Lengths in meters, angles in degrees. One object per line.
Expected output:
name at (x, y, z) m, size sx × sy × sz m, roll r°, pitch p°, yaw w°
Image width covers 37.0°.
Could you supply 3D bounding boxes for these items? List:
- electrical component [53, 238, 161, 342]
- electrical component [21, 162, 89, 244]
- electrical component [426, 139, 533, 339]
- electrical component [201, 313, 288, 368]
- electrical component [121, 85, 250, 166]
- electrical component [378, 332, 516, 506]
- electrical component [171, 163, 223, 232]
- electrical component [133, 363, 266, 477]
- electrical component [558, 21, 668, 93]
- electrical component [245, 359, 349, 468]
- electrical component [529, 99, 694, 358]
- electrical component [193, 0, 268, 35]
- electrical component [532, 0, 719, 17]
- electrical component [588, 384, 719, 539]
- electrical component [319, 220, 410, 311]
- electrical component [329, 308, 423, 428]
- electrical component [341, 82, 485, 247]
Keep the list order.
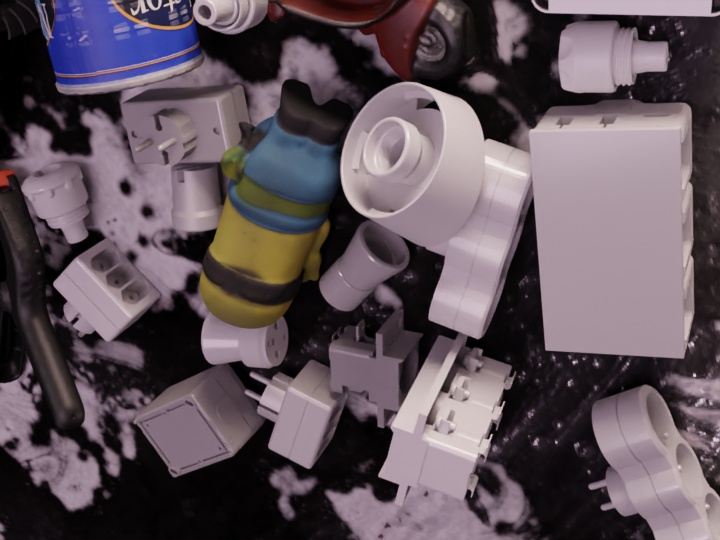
electrical component at (-0.217, 0.027, 0.882) m, size 0.065 × 0.047 × 0.077 m, roll 47°, pitch 121°, yaw -3°
electrical component at (-0.236, -0.052, 0.853) m, size 0.048 × 0.048 × 0.062 m, roll -5°, pitch 120°, yaw 25°
electrical component at (0.068, -0.025, 0.729) m, size 0.074 × 0.052 × 0.138 m, roll 21°, pitch 120°, yaw 13°
electrical component at (-0.090, 0.053, 0.841) m, size 0.055 × 0.045 × 0.045 m, roll 2°, pitch 115°, yaw 22°
electrical component at (-0.132, -0.098, 0.765) m, size 0.083 × 0.075 × 0.047 m, roll 1°, pitch 115°, yaw 23°
electrical component at (0.065, 0.103, 0.754) m, size 0.063 × 0.121 × 0.078 m, roll 19°, pitch 121°, yaw 11°
electrical component at (-0.122, -0.056, 0.805) m, size 0.040 × 0.040 × 0.046 m, roll 6°, pitch 112°, yaw 21°
electrical component at (-0.134, 0.123, 0.890) m, size 0.096 × 0.061 × 0.061 m, roll -26°, pitch 103°, yaw 39°
electrical component at (0.153, -0.128, 0.647) m, size 0.062 × 0.043 × 0.043 m, roll 4°, pitch 116°, yaw 21°
electrical component at (-0.056, 0.105, 0.851) m, size 0.077 × 0.047 × 0.065 m, roll 25°, pitch 122°, yaw 10°
electrical component at (0.163, -0.026, 0.682) m, size 0.089 × 0.061 × 0.150 m, roll 2°, pitch 115°, yaw 23°
electrical component at (-0.089, -0.178, 0.715) m, size 0.043 × 0.062 × 0.043 m, roll 10°, pitch 118°, yaw 19°
electrical component at (0.157, -0.187, 0.607) m, size 0.113 × 0.057 × 0.078 m, roll 6°, pitch 117°, yaw 20°
electrical component at (0.199, 0.151, 0.761) m, size 0.074 × 0.052 × 0.138 m, roll -25°, pitch 102°, yaw 31°
electrical component at (0.000, 0.000, 0.779) m, size 0.044 × 0.044 × 0.065 m, roll 43°, pitch 128°, yaw -1°
electrical component at (0.011, 0.071, 0.809) m, size 0.064 × 0.042 × 0.081 m, roll 10°, pitch 118°, yaw 23°
electrical component at (0.036, -0.069, 0.695) m, size 0.099 × 0.064 × 0.099 m, roll -16°, pitch 66°, yaw 41°
